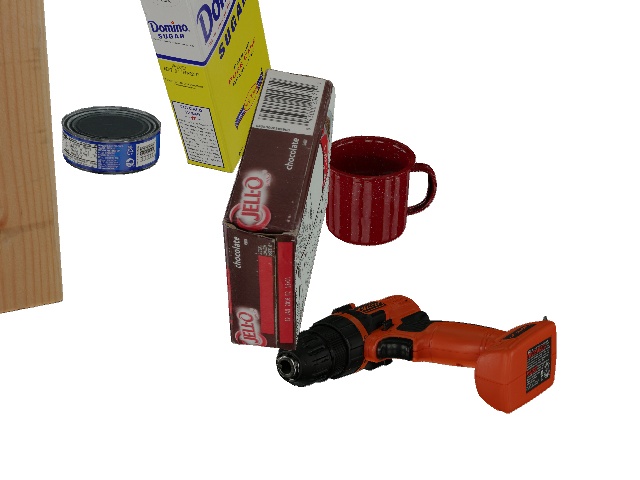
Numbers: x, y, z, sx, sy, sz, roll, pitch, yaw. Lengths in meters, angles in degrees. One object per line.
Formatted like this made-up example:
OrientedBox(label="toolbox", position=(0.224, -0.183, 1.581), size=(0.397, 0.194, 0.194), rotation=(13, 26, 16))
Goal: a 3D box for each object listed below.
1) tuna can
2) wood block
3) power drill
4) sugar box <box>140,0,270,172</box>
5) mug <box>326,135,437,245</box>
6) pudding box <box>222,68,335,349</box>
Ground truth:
OrientedBox(label="tuna can", position=(-0.184, -0.088, 0.939), size=(0.086, 0.034, 0.086), rotation=(5, 26, -2))
OrientedBox(label="wood block", position=(-0.206, -0.067, 0.602), size=(0.090, 0.206, 0.090), rotation=(-11, 27, -28))
OrientedBox(label="power drill", position=(0.081, 0.090, 0.860), size=(0.188, 0.057, 0.184), rotation=(9, 16, 34))
OrientedBox(label="sugar box", position=(-0.077, -0.142, 0.772), size=(0.048, 0.093, 0.176), rotation=(15, -34, 15))
OrientedBox(label="mug", position=(0.058, -0.049, 1.064), size=(0.117, 0.081, 0.093), rotation=(-5, 31, -9))
OrientedBox(label="pudding box", position=(-0.020, -0.016, 0.536), size=(0.039, 0.113, 0.090), rotation=(9, -41, 5))
